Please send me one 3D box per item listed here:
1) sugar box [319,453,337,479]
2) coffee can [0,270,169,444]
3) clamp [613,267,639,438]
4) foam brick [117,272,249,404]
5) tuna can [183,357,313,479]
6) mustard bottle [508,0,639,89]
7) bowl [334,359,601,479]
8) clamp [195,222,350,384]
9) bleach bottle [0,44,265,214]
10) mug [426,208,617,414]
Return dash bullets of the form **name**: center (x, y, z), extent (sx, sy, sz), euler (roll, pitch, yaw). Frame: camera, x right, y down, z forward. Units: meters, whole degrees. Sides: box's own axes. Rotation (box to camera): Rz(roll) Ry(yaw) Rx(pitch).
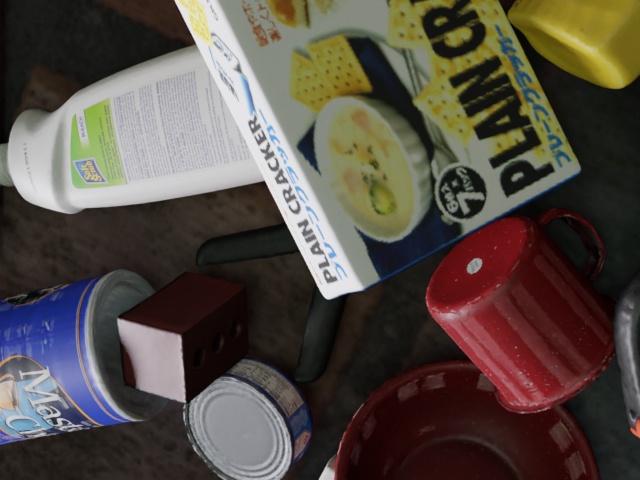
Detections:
- **sugar box**: center (0.010, 0.240, 0.733), extent (0.093, 0.048, 0.176), euler (30, 109, 12)
- **coffee can**: center (-0.186, 0.084, 0.741), extent (0.140, 0.102, 0.103), euler (-13, 95, 20)
- **clamp**: center (0.210, 0.010, 0.582), extent (0.164, 0.036, 0.210), euler (26, 94, -11)
- **foam brick**: center (-0.087, 0.062, 0.695), extent (0.051, 0.078, 0.053), euler (11, 116, 26)
- **tuna can**: center (-0.048, 0.124, 0.727), extent (0.086, 0.033, 0.086), euler (12, 117, 25)
- **mustard bottle**: center (0.192, -0.172, 0.570), extent (0.058, 0.096, 0.191), euler (39, 94, -29)
- **bowl**: center (0.089, 0.159, 0.662), extent (0.162, 0.055, 0.162), euler (0, 64, 1)
- **clamp**: center (-0.005, 0.001, 0.699), extent (0.120, 0.039, 0.172), euler (39, 112, 3)
- **bleach bottle**: center (-0.118, -0.076, 0.712), extent (0.251, 0.068, 0.102), euler (-8, 93, 23)
- **mug**: center (0.124, 0.031, 0.626), extent (0.081, 0.093, 0.117), euler (46, 75, -19)
